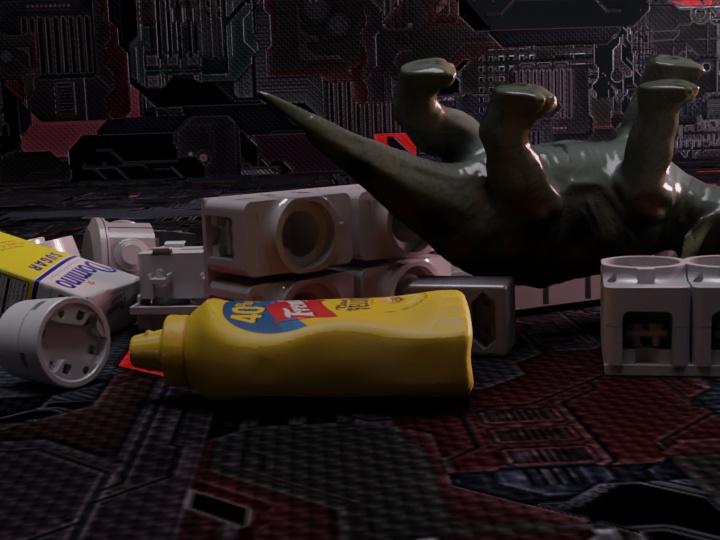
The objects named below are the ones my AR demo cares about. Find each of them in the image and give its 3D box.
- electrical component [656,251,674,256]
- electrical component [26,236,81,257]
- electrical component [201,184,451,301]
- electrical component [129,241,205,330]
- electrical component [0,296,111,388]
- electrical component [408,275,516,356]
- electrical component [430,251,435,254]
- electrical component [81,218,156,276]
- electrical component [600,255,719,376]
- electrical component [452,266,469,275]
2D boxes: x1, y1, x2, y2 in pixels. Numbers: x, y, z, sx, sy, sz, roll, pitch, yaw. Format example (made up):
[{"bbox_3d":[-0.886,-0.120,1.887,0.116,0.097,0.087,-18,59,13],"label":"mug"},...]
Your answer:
[{"bbox_3d":[0.253,-0.029,1.022,0.186,0.060,0.105,-5,9,-20],"label":"electrical component"},{"bbox_3d":[-0.303,0.005,0.996,0.099,0.064,0.099,-15,4,1],"label":"electrical component"},{"bbox_3d":[-0.016,-0.005,0.769,0.186,0.105,0.060,-9,11,-40],"label":"electrical component"},{"bbox_3d":[-0.107,0.011,0.829,0.121,0.063,0.078,-1,8,7],"label":"electrical component"},{"bbox_3d":[-0.191,0.044,0.663,0.047,0.055,0.055,0,8,37],"label":"electrical component"},{"bbox_3d":[0.073,0.027,0.733,0.066,0.047,0.077,1,9,16],"label":"electrical component"},{"bbox_3d":[0.051,-0.026,1.111,0.043,0.043,0.062,2,10,25],"label":"electrical component"},{"bbox_3d":[-0.202,-0.003,0.897,0.051,0.080,0.080,0,7,-24],"label":"electrical component"},{"bbox_3d":[0.226,0.025,0.662,0.150,0.061,0.089,0,9,11],"label":"electrical component"},{"bbox_3d":[0.089,0.001,0.907,0.076,0.047,0.083,-2,8,-2],"label":"electrical component"}]
